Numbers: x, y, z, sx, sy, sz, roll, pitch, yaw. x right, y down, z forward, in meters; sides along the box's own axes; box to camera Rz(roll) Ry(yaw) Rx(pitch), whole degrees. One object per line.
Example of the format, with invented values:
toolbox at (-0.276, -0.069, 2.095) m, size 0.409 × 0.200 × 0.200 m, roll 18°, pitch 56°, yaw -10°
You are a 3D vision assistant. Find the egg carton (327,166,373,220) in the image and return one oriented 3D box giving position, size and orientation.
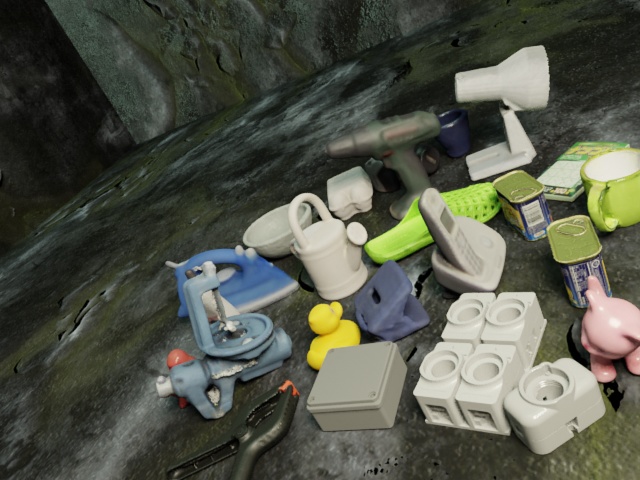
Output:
egg carton at (0.070, -0.110, 1.322) m, size 0.107 × 0.069 × 0.150 m, roll -23°, pitch 25°, yaw 10°

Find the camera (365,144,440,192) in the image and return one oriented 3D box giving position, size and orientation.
camera at (0.192, -0.185, 1.305) m, size 0.143 × 0.101 × 0.136 m, roll -38°, pitch 27°, yaw -21°

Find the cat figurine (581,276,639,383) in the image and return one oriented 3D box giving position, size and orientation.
cat figurine at (0.320, 0.091, 0.635) m, size 0.067 × 0.118 × 0.128 m, roll -18°, pitch 27°, yaw 21°

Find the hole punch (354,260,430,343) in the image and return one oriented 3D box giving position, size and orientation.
hole punch at (0.100, 0.097, 0.874) m, size 0.101 × 0.091 × 0.108 m, roll -28°, pitch 25°, yaw -1°

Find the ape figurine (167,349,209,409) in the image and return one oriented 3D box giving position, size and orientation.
ape figurine at (-0.226, 0.223, 0.960) m, size 0.077 × 0.092 × 0.076 m, roll -12°, pitch 30°, yaw 31°

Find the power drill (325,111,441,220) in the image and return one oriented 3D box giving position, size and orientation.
power drill at (0.149, -0.152, 1.158) m, size 0.229 × 0.209 × 0.075 m, roll -28°, pitch 25°, yaw 1°

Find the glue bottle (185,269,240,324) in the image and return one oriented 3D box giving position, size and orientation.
glue bottle at (-0.193, 0.122, 1.023) m, size 0.078 × 0.173 × 0.037 m, roll -17°, pitch 27°, yaw 23°

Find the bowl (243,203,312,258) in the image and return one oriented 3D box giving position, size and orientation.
bowl at (-0.083, -0.010, 1.279) m, size 0.167 × 0.075 × 0.167 m, roll -22°, pitch 26°, yaw 12°

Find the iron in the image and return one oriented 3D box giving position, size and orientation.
iron at (-0.182, 0.071, 1.146) m, size 0.257 × 0.142 × 0.118 m, roll -17°, pitch 27°, yaw 21°

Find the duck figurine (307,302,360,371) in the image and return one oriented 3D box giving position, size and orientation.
duck figurine at (0.010, 0.142, 0.884) m, size 0.077 × 0.086 × 0.105 m, roll -1°, pitch 36°, yaw 44°

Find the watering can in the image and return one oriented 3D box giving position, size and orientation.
watering can at (0.010, 0.002, 1.021) m, size 0.172 × 0.194 × 0.101 m, roll -16°, pitch 28°, yaw 24°

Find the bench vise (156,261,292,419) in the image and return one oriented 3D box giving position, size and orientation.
bench vise at (-0.164, 0.155, 0.874) m, size 0.121 × 0.220 × 0.208 m, roll 6°, pitch 41°, yaw 50°

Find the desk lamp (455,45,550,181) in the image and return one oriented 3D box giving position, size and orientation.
desk lamp at (0.363, -0.254, 1.132) m, size 0.203 × 0.214 × 0.118 m, roll -19°, pitch 26°, yaw 17°

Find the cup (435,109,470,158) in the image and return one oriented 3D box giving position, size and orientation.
cup at (0.292, -0.236, 1.310) m, size 0.117 × 0.095 × 0.092 m, roll -5°, pitch 33°, yaw 39°

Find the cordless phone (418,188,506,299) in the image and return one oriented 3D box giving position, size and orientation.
cordless phone at (0.209, -0.015, 0.867) m, size 0.094 × 0.185 × 0.148 m, roll -11°, pitch 30°, yaw 31°
